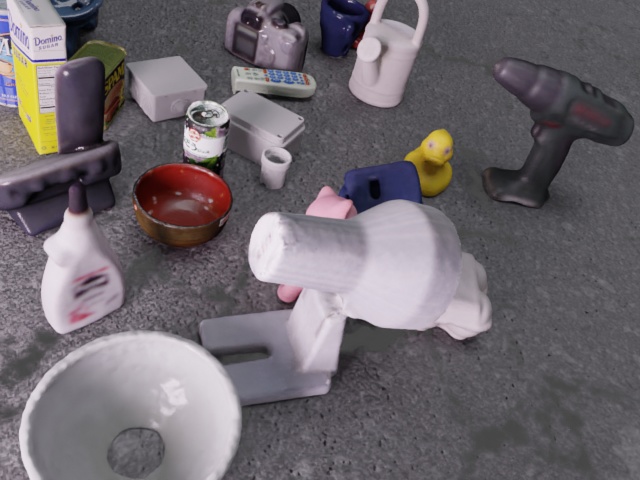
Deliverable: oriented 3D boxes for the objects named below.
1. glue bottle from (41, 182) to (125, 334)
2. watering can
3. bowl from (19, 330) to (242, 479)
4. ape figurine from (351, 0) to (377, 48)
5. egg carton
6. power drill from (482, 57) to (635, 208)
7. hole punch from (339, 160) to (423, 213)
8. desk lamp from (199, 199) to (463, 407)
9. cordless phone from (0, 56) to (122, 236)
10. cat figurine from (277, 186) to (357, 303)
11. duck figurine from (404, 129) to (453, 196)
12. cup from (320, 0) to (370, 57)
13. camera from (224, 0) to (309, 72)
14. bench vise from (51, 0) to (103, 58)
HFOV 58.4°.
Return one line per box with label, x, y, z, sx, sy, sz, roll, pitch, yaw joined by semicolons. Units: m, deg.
glue bottle;-0.220;0.014;0.529;0.037;0.173;0.078;40;48;21
watering can;0.119;-0.328;0.961;0.101;0.194;0.173;17;44;-1
bowl;-0.151;0.163;0.477;0.167;0.075;0.167;9;45;-9
ape figurine;0.091;-0.423;1.118;0.077;0.092;0.076;34;46;16
egg carton;0.128;0.057;0.676;0.150;0.069;0.107;12;44;-6
power drill;0.326;-0.152;0.847;0.230;0.208;0.075;9;45;-9
hole punch;0.075;-0.051;0.749;0.101;0.091;0.108;9;45;-10
desk lamp;0.003;0.055;0.533;0.204;0.213;0.117;-4;48;-22
cordless phone;-0.291;-0.109;0.617;0.094;0.185;0.148;38;48;20
cat figurine;0.006;0.002;0.655;0.067;0.118;0.128;19;44;1
duck figurine;0.171;-0.128;0.860;0.077;0.086;0.104;21;44;2
cup;0.039;-0.383;1.061;0.092;0.095;0.117;4;46;-14
camera;-0.075;-0.374;1.010;0.143;0.101;0.137;29;45;11
bench vise;-0.390;-0.405;0.850;0.122;0.220;0.207;-7;49;-24
